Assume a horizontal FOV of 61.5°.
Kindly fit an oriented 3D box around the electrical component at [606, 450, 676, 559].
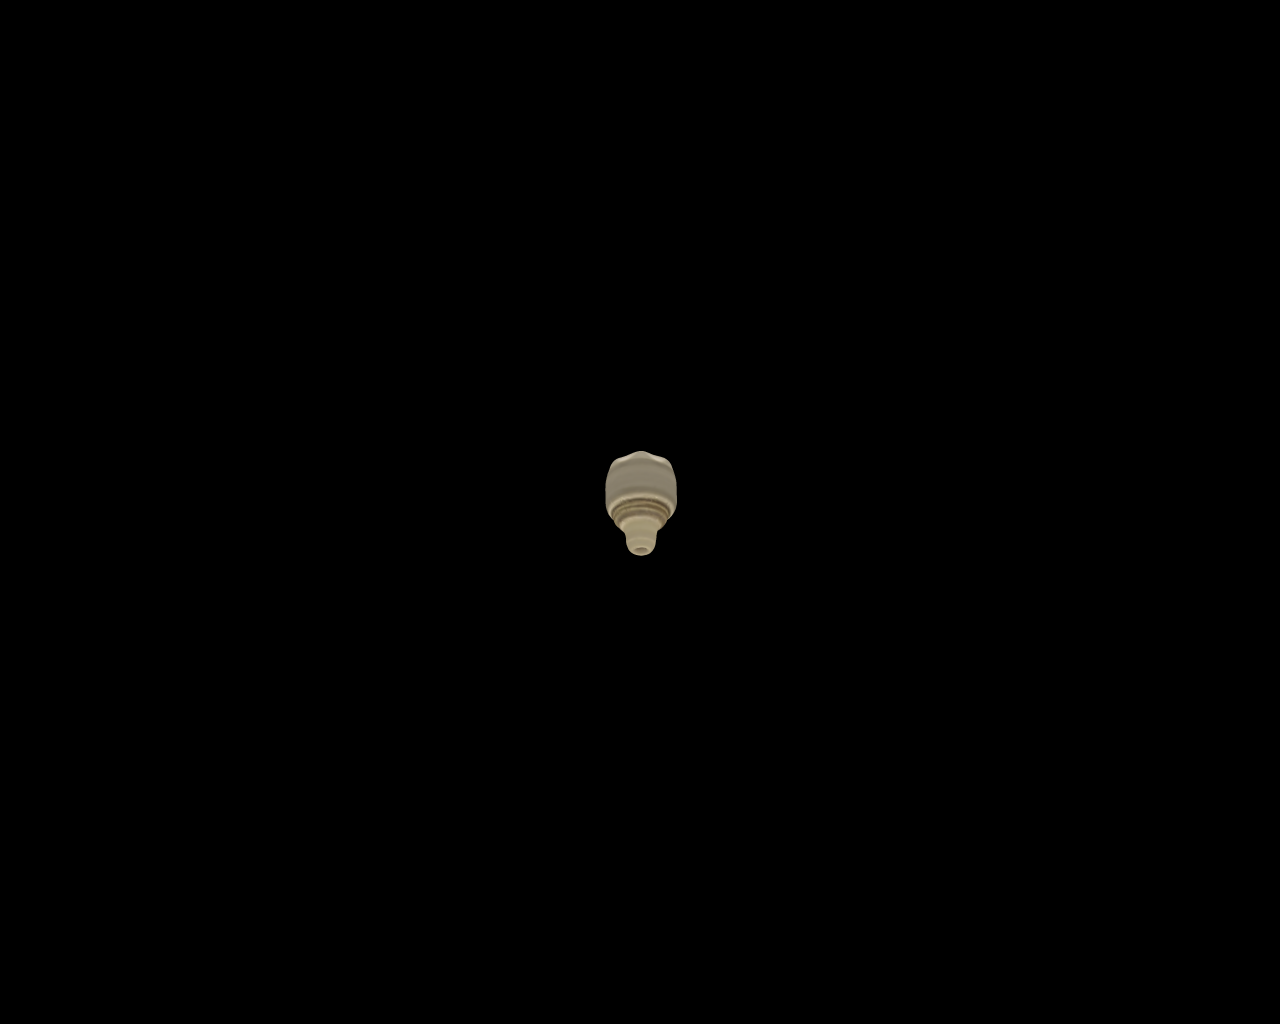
[{"bbox_3d":[0.001,-0.003,0.650,0.043,0.062,0.043,0,-31,0],"label":"electrical component"}]
